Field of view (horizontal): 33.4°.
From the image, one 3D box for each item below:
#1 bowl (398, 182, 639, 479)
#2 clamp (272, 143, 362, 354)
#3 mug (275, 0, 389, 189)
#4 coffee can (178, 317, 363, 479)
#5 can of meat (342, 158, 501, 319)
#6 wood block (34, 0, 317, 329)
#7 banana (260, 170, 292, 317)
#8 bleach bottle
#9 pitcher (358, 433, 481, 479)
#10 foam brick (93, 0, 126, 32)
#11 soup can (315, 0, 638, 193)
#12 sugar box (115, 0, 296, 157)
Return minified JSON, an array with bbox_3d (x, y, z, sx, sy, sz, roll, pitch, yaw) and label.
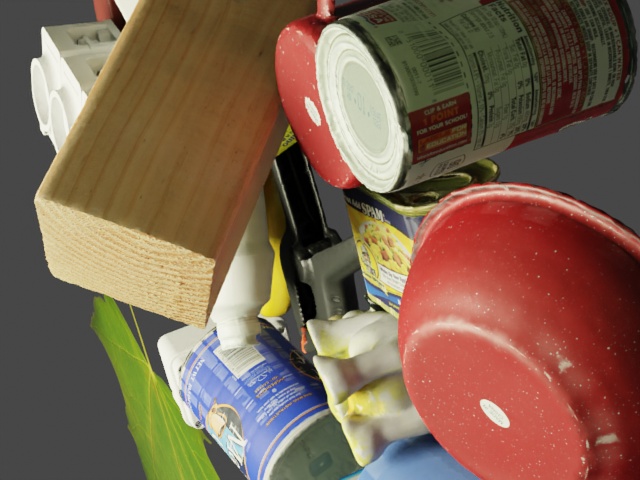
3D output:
[{"bbox_3d":[0.087,0.058,0.452,0.162,0.055,0.162,31,141,28],"label":"bowl"},{"bbox_3d":[-0.005,0.001,0.753,0.165,0.036,0.210,59,159,31],"label":"clamp"},{"bbox_3d":[0.030,-0.084,0.493,0.093,0.081,0.117,44,150,51],"label":"mug"},{"bbox_3d":[-0.037,0.141,0.869,0.140,0.102,0.103,40,147,42],"label":"coffee can"},{"bbox_3d":[0.055,-0.002,0.554,0.102,0.057,0.084,36,145,58],"label":"can of meat"},{"bbox_3d":[-0.063,-0.071,0.566,0.091,0.090,0.206,107,-177,-63],"label":"wood block"},{"bbox_3d":[-0.039,0.013,0.860,0.070,0.037,0.198,58,159,24],"label":"banana"},{"bbox_3d":[-0.082,-0.045,0.776,0.103,0.067,0.251,-21,77,56],"label":"bleach bottle"},{"bbox_3d":[0.111,0.181,0.515,0.243,0.144,0.149,-153,57,-69],"label":"pitcher"},{"bbox_3d":[-0.136,-0.195,0.837,0.051,0.078,0.053,47,150,46],"label":"foam brick"},{"bbox_3d":[0.058,-0.064,0.404,0.068,0.102,0.068,55,157,37],"label":"soup can"},{"bbox_3d":[-0.068,-0.133,0.696,0.048,0.093,0.176,15,-135,-61],"label":"sugar box"}]
